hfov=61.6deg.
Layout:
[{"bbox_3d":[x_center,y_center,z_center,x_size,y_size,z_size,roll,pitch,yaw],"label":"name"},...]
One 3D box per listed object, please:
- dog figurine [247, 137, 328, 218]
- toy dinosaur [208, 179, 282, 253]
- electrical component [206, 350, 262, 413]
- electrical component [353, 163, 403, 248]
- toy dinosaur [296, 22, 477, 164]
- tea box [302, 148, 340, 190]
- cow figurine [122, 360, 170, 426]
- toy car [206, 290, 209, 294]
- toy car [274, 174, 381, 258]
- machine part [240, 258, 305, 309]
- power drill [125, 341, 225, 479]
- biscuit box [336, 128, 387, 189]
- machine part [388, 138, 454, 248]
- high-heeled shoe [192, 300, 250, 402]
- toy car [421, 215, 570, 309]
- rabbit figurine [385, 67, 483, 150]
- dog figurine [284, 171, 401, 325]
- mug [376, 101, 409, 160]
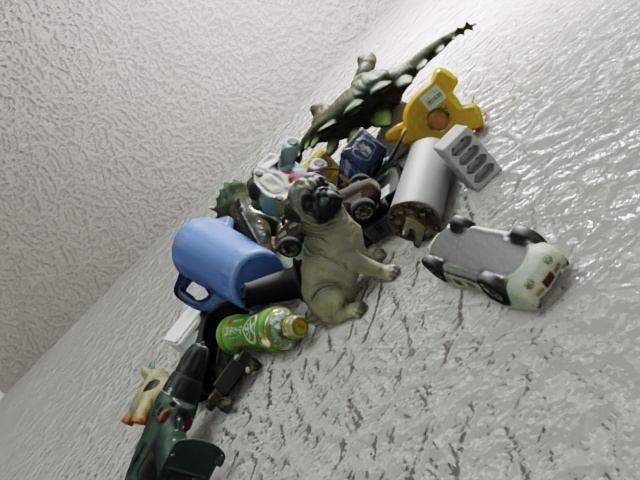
[{"bbox_3d":[-0.058,-0.079,1.066,0.191,0.109,0.219,-47,-19,-27],"label":"dog figurine"},{"bbox_3d":[-0.143,-0.034,1.160,0.131,0.192,0.405,-49,18,-3],"label":"toy dinosaur"},{"bbox_3d":[-0.138,0.226,0.849,0.102,0.045,0.078,-53,-8,-27],"label":"electrical component"},{"bbox_3d":[0.102,-0.053,0.889,0.115,0.058,0.134,-38,20,27],"label":"electrical component"},{"bbox_3d":[0.097,-0.275,1.055,0.471,0.105,0.199,-39,27,29],"label":"toy dinosaur"},{"bbox_3d":[-0.021,-0.112,1.208,0.169,0.098,0.068,-43,20,4],"label":"tea box"},{"bbox_3d":[-0.305,0.288,0.995,0.195,0.085,0.127,-31,30,58],"label":"cow figurine"},{"bbox_3d":[-0.202,0.089,1.173,0.103,0.109,0.162,-33,24,-16],"label":"toy car"},{"bbox_3d":[0.005,-0.041,0.861,0.202,0.053,0.089,-25,35,20],"label":"toy car"},{"bbox_3d":[-0.062,0.074,0.864,0.139,0.084,0.039,-18,18,-3],"label":"machine part"},{"bbox_3d":[-0.203,0.274,0.768,0.207,0.086,0.232,18,81,60],"label":"power drill"},{"bbox_3d":[0.073,-0.130,0.983,0.063,0.059,0.202,-48,-8,-7],"label":"biscuit box"},{"bbox_3d":[0.154,-0.078,0.799,0.079,0.079,0.243,-29,26,40],"label":"machine part"},{"bbox_3d":[-0.173,0.173,0.972,0.249,0.086,0.145,-59,23,-18],"label":"high-heeled shoe"},{"bbox_3d":[0.178,0.021,0.585,0.073,0.056,0.202,-54,18,-5],"label":"toy car"},{"bbox_3d":[0.204,-0.210,0.958,0.162,0.122,0.173,-48,3,23],"label":"rabbit figurine"},{"bbox_3d":[-0.006,0.017,0.770,0.172,0.190,0.121,-49,19,-5],"label":"dog figurine"},{"bbox_3d":[0.153,-0.215,1.084,0.107,0.080,0.110,-51,20,2],"label":"mug"}]
